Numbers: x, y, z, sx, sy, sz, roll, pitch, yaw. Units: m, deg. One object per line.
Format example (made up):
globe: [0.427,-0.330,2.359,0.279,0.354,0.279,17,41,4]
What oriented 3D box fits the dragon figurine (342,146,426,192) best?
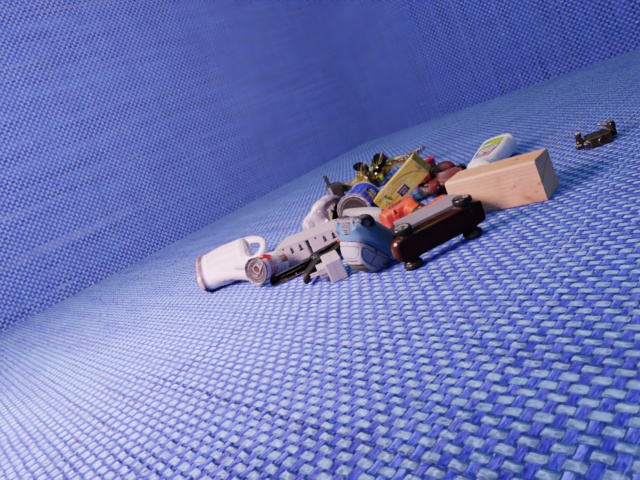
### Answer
dragon figurine: [0.236,-0.281,2.082,0.409,0.122,0.244,-21,4,11]

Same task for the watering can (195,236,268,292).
watering can: [-0.252,0.078,1.468,0.224,0.102,0.353,-24,21,2]

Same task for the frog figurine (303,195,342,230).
frog figurine: [0.005,-0.082,1.621,0.159,0.120,0.140,7,50,47]
